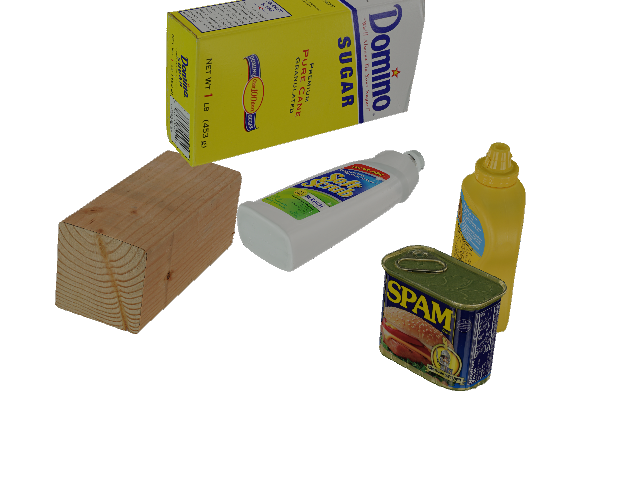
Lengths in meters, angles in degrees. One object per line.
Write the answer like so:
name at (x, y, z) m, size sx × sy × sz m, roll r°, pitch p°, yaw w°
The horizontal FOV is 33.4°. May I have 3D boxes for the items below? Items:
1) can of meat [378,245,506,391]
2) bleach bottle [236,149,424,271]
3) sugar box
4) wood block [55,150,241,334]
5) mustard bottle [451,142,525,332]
can of meat at (0.094, 0.063, 0.858) m, size 0.057 × 0.084 × 0.102 m, roll -22°, pitch 35°, yaw -39°
bleach bottle at (0.025, -0.053, 1.297) m, size 0.250 × 0.068 × 0.103 m, roll -30°, pitch 44°, yaw -32°
sugar box at (-0.014, -0.114, 0.699) m, size 0.175 × 0.093 × 0.048 m, roll -17°, pitch 43°, yaw -28°
wood block at (-0.162, -0.005, 1.039) m, size 0.090 × 0.091 × 0.205 m, roll 18°, pitch 28°, yaw 14°
mustard bottle at (0.163, -0.009, 1.044) m, size 0.058 × 0.192 × 0.096 m, roll -4°, pitch 35°, yaw -8°
